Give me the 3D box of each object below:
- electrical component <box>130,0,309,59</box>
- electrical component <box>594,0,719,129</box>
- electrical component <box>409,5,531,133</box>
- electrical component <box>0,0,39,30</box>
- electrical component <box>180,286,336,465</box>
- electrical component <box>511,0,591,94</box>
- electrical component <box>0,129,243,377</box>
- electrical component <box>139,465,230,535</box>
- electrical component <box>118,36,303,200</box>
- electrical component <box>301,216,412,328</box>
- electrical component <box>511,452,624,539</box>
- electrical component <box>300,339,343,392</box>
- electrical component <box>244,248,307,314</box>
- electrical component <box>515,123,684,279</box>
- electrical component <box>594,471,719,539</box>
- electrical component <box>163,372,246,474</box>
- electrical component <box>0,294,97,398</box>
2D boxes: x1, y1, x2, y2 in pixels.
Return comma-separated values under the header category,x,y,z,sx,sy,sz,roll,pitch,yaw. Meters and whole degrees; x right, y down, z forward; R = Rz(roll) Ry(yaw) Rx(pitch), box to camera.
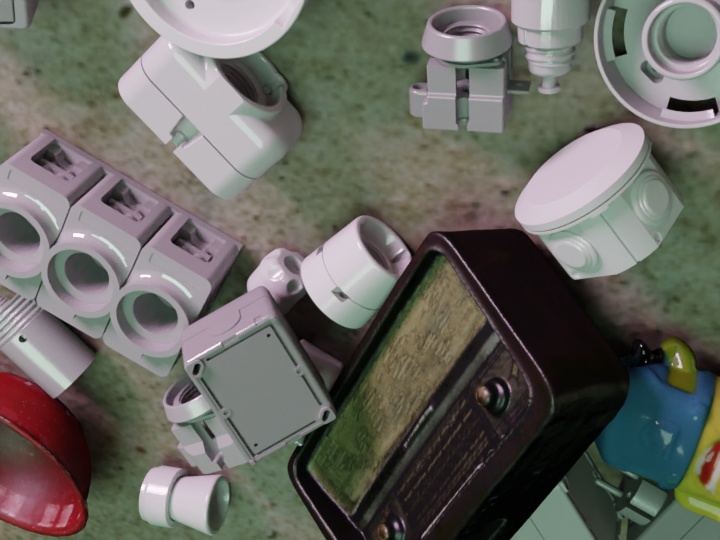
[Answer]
category,x,y,z,sx,sy,sz,roll,pitch,yaw
electrical component,-0.069,-0.173,0.570,0.108,0.060,0.108,8,121,13
electrical component,0.169,-0.119,0.539,0.099,0.064,0.099,10,113,24
electrical component,0.058,-0.108,0.578,0.066,0.048,0.055,5,128,14
electrical component,-0.220,-0.172,0.606,0.096,0.061,0.061,0,122,-9
electrical component,-0.060,0.067,0.659,0.062,0.061,0.096,-30,114,-1
electrical component,0.098,-0.130,0.555,0.040,0.040,0.078,4,120,15
electrical component,-0.167,-0.008,0.698,0.150,0.061,0.089,30,124,-1
electrical component,-0.131,0.171,0.802,0.055,0.045,0.045,6,121,15
electrical component,-0.083,-0.097,0.624,0.059,0.053,0.095,-36,104,31
electrical component,0.000,0.000,0.655,0.055,0.055,0.047,44,119,-10
electrical component,0.122,0.150,0.699,0.061,0.061,0.096,-24,110,28
electrical component,-0.048,0.063,0.715,0.078,0.040,0.040,31,124,-2
electrical component,-0.058,0.015,0.694,0.035,0.035,0.061,38,126,-7
electrical component,0.128,-0.037,0.578,0.080,0.080,0.051,-30,112,30
electrical component,0.188,0.146,0.684,0.077,0.047,0.065,29,124,-1
electrical component,-0.099,0.099,0.742,0.078,0.058,0.057,-20,115,26
electrical component,-0.232,0.048,0.762,0.043,0.043,0.081,-37,103,31
